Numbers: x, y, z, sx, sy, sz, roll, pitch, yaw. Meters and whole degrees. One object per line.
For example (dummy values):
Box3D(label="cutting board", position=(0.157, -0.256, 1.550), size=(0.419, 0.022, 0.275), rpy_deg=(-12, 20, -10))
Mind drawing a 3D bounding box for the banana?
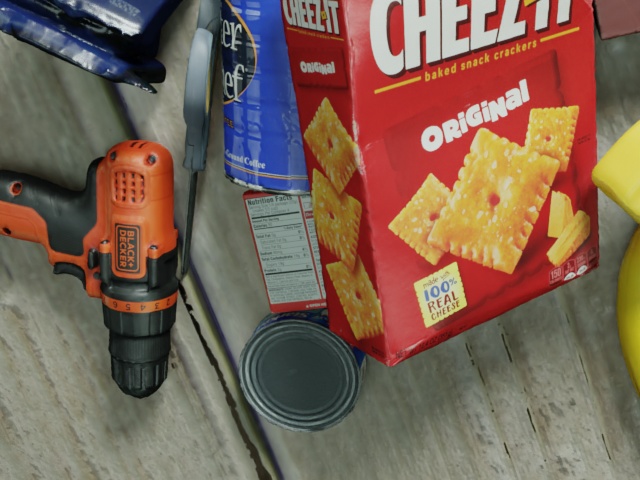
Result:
Box3D(label="banana", position=(0.233, 0.082, 0.684), size=(0.069, 0.037, 0.198), rpy_deg=(-34, 101, 5))

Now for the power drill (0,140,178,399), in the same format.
Box3D(label="power drill", position=(-0.189, 0.015, 0.739), size=(0.188, 0.057, 0.184), rpy_deg=(6, 107, 7))

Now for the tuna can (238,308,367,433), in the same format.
Box3D(label="tuna can", position=(-0.011, 0.088, 0.738), size=(0.086, 0.033, 0.086), rpy_deg=(4, 111, 11))

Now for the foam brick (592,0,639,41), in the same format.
Box3D(label="foam brick", position=(0.189, -0.148, 0.596), size=(0.078, 0.053, 0.051), rpy_deg=(-11, 107, 15))

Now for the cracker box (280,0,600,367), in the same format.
Box3D(label="cracker box", position=(0.075, -0.059, 0.588), size=(0.164, 0.072, 0.214), rpy_deg=(-21, 117, -27))

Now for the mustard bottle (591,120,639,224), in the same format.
Box3D(label="mustard bottle", position=(0.244, -0.080, 0.592), size=(0.096, 0.058, 0.192), rpy_deg=(31, 105, -38))

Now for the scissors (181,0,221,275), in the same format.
Box3D(label="scissors", position=(-0.080, -0.056, 0.673), size=(0.016, 0.096, 0.202), rpy_deg=(8, 108, -3))

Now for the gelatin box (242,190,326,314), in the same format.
Box3D(label="gelatin box", position=(-0.005, 0.001, 0.707), size=(0.073, 0.030, 0.089), rpy_deg=(-7, 109, 16))

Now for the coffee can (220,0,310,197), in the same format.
Box3D(label="coffee can", position=(-0.008, -0.107, 0.627), size=(0.103, 0.102, 0.140), rpy_deg=(4, 111, 11))
